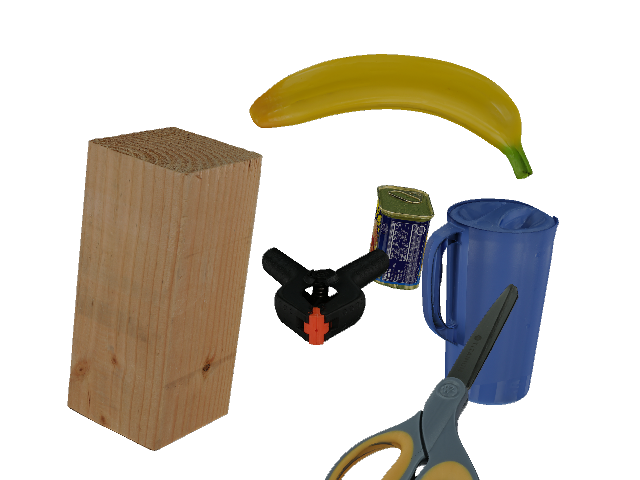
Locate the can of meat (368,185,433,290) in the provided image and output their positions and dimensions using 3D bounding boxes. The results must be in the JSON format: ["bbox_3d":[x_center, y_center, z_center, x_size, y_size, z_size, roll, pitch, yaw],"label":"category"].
[{"bbox_3d":[0.083,-0.004,1.138,0.057,0.084,0.102,7,19,-2],"label":"can of meat"}]

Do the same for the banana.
[{"bbox_3d":[0.054,-0.094,0.724,0.197,0.069,0.037,10,-21,-3],"label":"banana"}]

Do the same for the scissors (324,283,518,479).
[{"bbox_3d":[0.083,0.101,0.596,0.201,0.016,0.096,-39,45,-26],"label":"scissors"}]

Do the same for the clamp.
[{"bbox_3d":[-0.008,0.043,0.956,0.120,0.039,0.171,-2,18,14],"label":"clamp"}]

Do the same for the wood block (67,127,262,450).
[{"bbox_3d":[-0.114,0.032,0.772,0.090,0.206,0.090,20,21,29],"label":"wood block"}]

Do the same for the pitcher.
[{"bbox_3d":[0.206,0.078,1.322,0.149,0.243,0.144,7,20,14],"label":"pitcher"}]
